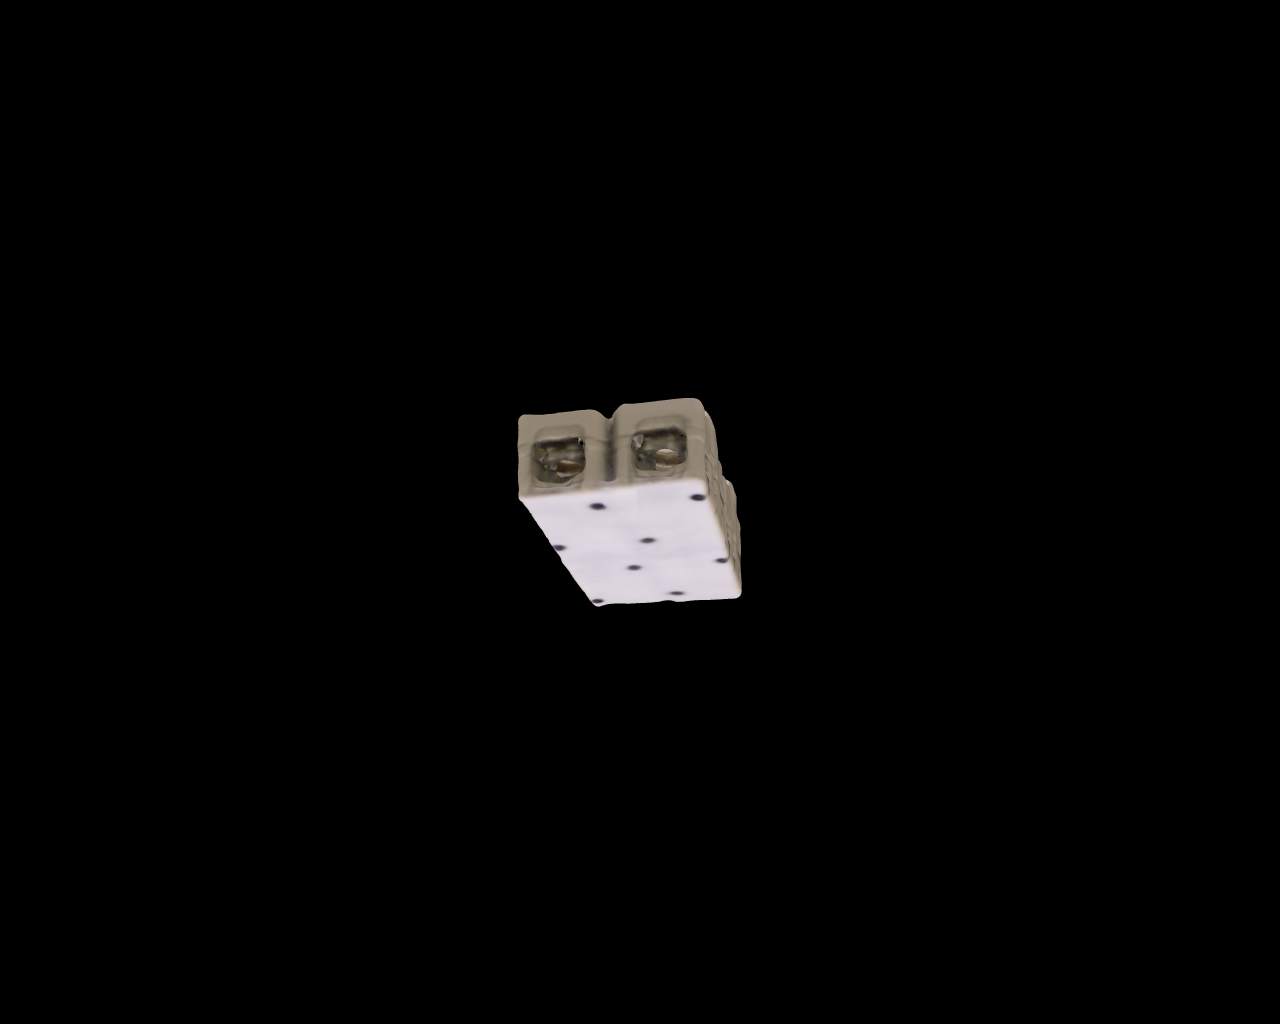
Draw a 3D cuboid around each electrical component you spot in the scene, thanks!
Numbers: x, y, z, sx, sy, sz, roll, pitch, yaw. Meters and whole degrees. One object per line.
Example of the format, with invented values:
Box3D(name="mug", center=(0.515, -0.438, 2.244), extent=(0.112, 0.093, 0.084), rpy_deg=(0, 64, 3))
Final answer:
Box3D(name="electrical component", center=(0.001, -0.003, 0.650), extent=(0.105, 0.060, 0.186), rpy_deg=(-5, -24, 10))
